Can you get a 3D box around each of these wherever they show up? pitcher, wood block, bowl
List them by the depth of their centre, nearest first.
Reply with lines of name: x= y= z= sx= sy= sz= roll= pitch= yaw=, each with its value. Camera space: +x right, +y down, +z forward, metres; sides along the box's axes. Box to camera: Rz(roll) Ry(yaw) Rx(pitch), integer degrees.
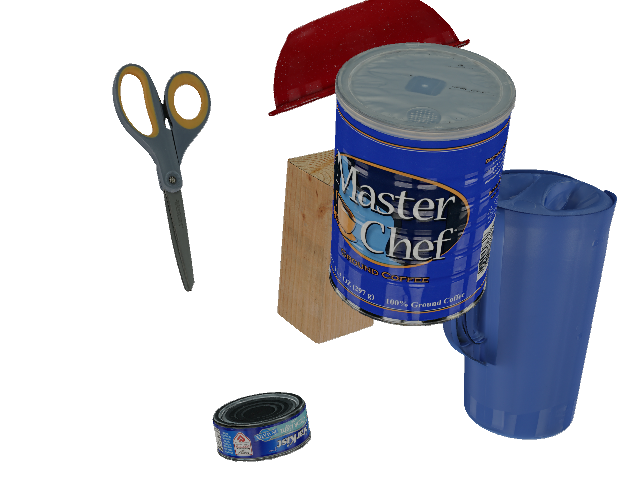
bowl: x=0.028 y=-0.146 z=0.807 sx=0.162 sy=0.055 sz=0.162 roll=-20 pitch=7 yaw=2
pitcher: x=0.189 y=0.063 z=1.008 sx=0.149 sy=0.243 sz=0.145 roll=5 pitch=21 yaw=9
wood block: x=0.013 y=0.006 z=1.276 sx=0.090 sy=0.206 sz=0.090 roll=-15 pitch=32 yaw=-34

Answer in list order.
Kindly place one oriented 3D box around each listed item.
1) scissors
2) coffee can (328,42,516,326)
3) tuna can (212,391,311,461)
scissors: x=-0.117 y=-0.064 z=0.931 sx=0.096 sy=0.202 sz=0.016 roll=-24 pitch=-1 yaw=-29
coffee can: x=0.058 y=-0.034 z=0.647 sx=0.103 sy=0.140 sz=0.103 roll=1 pitch=37 yaw=-1
tuna can: x=-0.053 y=0.166 z=0.957 sx=0.086 sy=0.034 sz=0.086 roll=-8 pitch=11 yaw=1
